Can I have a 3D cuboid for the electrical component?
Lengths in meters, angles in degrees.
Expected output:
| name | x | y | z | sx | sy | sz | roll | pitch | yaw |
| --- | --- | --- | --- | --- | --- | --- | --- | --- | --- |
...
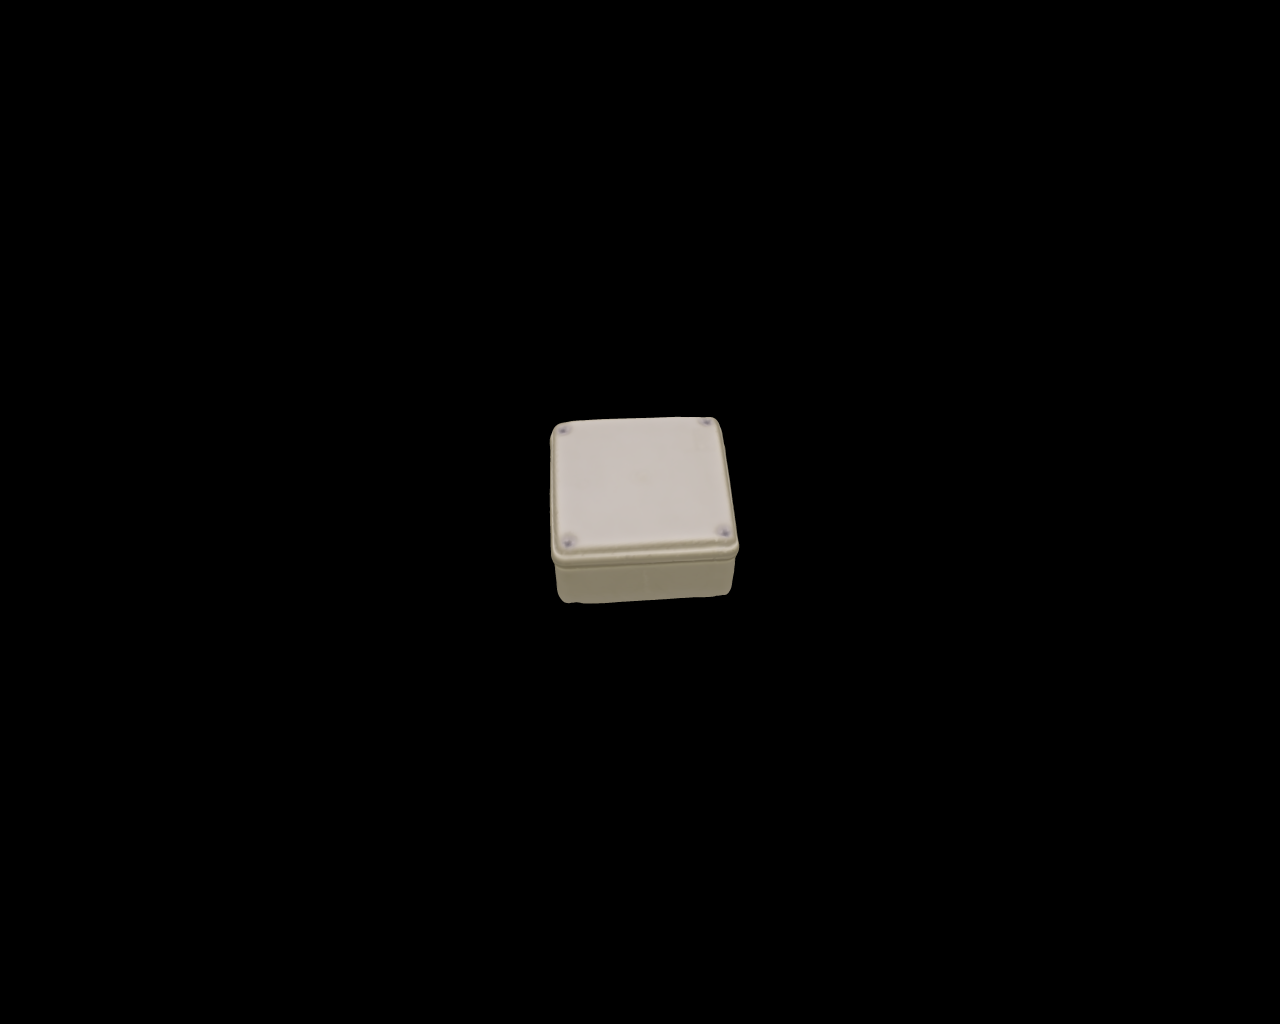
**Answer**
| name | x | y | z | sx | sy | sz | roll | pitch | yaw |
| --- | --- | --- | --- | --- | --- | --- | --- | --- | --- |
| electrical component | 0.001 | -0.003 | 0.650 | 0.109 | 0.109 | 0.056 | -2 | -40 | -2 |
